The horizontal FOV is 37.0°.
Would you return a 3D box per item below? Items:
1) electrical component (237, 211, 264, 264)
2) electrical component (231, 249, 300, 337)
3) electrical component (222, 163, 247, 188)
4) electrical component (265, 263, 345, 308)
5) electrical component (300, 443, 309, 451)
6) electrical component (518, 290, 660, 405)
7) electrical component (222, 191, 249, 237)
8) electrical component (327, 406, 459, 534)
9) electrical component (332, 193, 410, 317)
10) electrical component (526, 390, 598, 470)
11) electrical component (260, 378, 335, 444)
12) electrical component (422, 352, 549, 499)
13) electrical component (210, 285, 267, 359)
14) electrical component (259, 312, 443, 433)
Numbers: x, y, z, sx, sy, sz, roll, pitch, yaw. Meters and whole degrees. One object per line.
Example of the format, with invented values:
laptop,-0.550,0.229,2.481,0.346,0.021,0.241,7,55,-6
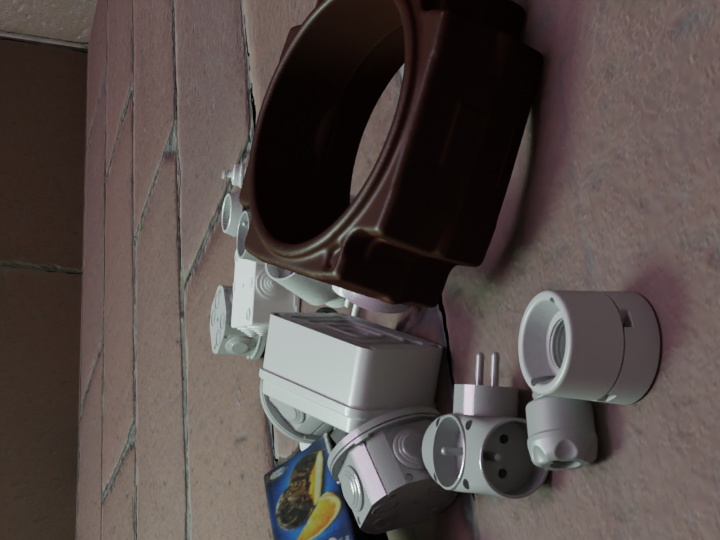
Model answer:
electrical component,-0.063,-0.033,0.956,0.079,0.077,0.043,146,126,-65
electrical component,-0.095,0.017,1.073,0.100,0.048,0.099,167,108,-69
electrical component,-0.099,-0.092,1.078,0.040,0.078,0.040,-172,90,-85
electrical component,-0.036,0.006,0.883,0.043,0.081,0.043,-19,55,29
electrical component,-0.028,0.156,0.880,0.061,0.035,0.035,-108,30,-42
electrical component,0.109,0.036,0.518,0.055,0.047,0.055,-175,90,-70
electrical component,-0.114,-0.057,1.133,0.048,0.055,0.066,-115,35,-54
electrical component,0.024,0.126,0.679,0.051,0.080,0.080,64,146,32
electrical component,0.000,0.000,0.815,0.138,0.052,0.073,-123,42,-59
electrical component,0.101,0.069,0.549,0.035,0.035,0.061,132,141,-59
electrical component,-0.034,0.092,0.848,0.051,0.080,0.080,-48,41,50
electrical component,0.071,0.086,0.613,0.077,0.044,0.079,166,109,-69
electrical component,-0.128,0.055,1.151,0.080,0.051,0.080,-175,90,-70
electrical component,-0.008,0.069,0.738,0.113,0.078,0.057,16,100,47
